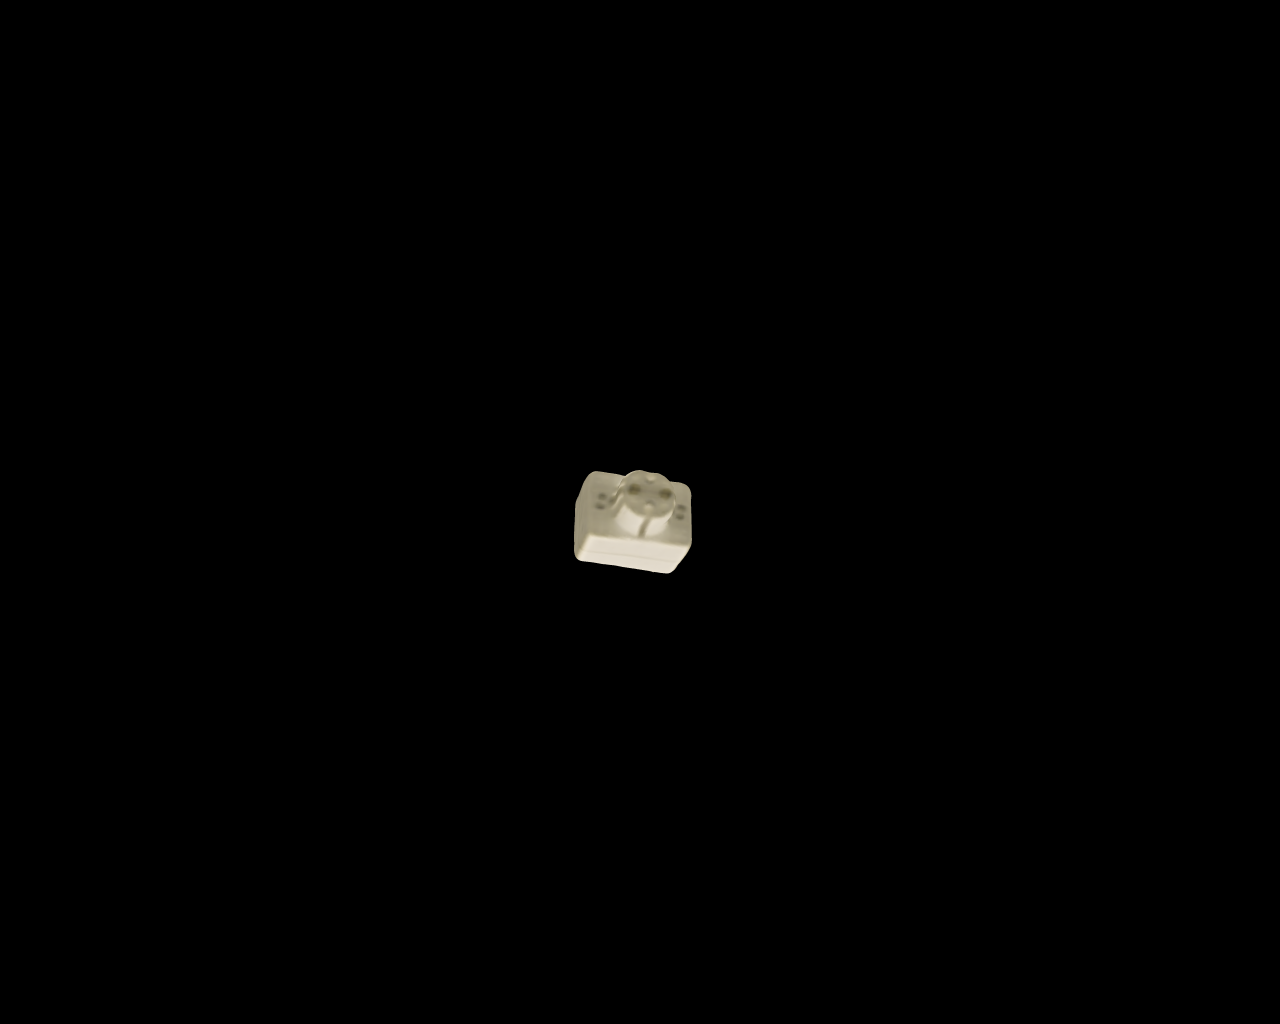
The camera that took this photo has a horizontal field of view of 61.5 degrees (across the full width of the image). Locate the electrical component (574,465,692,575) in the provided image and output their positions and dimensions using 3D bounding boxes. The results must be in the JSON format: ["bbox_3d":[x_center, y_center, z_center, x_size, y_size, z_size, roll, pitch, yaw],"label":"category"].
[{"bbox_3d":[0.001,-0.003,0.650,0.066,0.047,0.076,8,-32,-14],"label":"electrical component"}]
